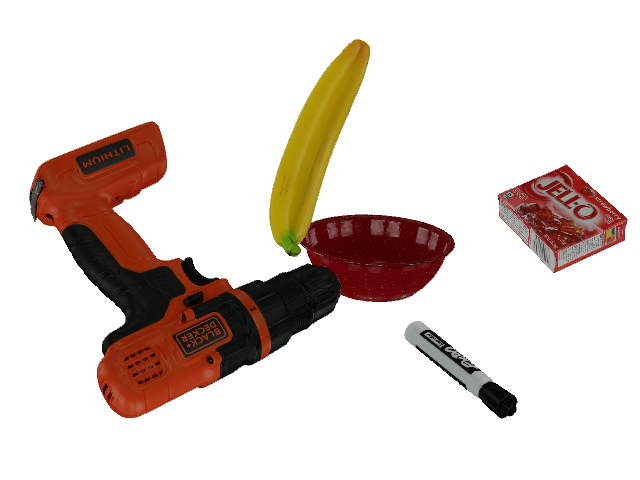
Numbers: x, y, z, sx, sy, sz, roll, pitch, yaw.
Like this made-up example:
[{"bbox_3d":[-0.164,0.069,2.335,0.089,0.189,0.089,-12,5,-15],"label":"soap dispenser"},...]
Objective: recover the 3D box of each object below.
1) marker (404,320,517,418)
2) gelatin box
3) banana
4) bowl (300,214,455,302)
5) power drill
[{"bbox_3d":[0.103,0.094,0.785,0.020,0.020,0.121,0,23,-32],"label":"marker"},{"bbox_3d":[0.206,-0.021,0.918,0.073,0.030,0.089,-23,45,-13],"label":"gelatin box"},{"bbox_3d":[-0.004,-0.071,0.876,0.037,0.197,0.070,27,-20,-30],"label":"banana"},{"bbox_3d":[0.057,0.022,1.103,0.162,0.055,0.162,1,18,-1],"label":"bowl"},{"bbox_3d":[-0.099,0.010,0.737,0.184,0.188,0.057,-25,-21,-30],"label":"power drill"}]
